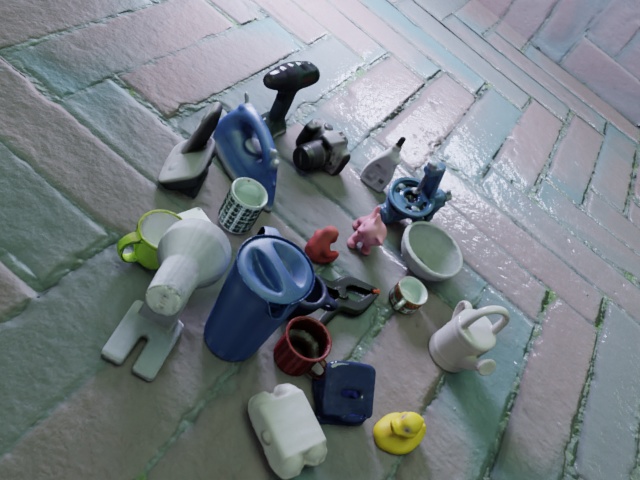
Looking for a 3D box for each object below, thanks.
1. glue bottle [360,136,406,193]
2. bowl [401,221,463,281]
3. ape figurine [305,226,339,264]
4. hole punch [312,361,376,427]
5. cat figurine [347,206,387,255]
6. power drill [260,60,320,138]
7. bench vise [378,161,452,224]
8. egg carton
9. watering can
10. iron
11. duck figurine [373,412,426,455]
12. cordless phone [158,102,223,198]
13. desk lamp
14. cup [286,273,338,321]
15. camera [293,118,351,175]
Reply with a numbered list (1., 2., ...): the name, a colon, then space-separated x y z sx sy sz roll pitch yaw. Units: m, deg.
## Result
1. glue bottle: 0.172 -0.202 1.471 0.078 0.173 0.037 39 44 3
2. bowl: 0.260 0.039 1.396 0.168 0.074 0.167 17 47 -19
3. ape figurine: 0.012 0.005 1.259 0.076 0.092 0.077 -1 55 -32
4. hole punch: 0.050 0.283 1.052 0.109 0.091 0.101 11 49 -24
5. cat figurine: 0.120 -0.026 1.333 0.067 0.117 0.128 27 45 -10
6. power drill: -0.094 -0.349 1.403 0.075 0.208 0.230 41 44 5
7. bench vise: 0.258 -0.130 1.431 0.208 0.219 0.121 -28 72 -43
8. egg carton: -0.057 0.321 0.969 0.107 0.069 0.150 -12 62 -38
9. watering can: 0.328 0.204 1.216 0.101 0.194 0.172 -6 58 -35
10. iron: -0.144 -0.205 1.300 0.119 0.141 0.258 -12 62 -38
11. duck figurine: 0.162 0.351 1.068 0.105 0.086 0.077 5 52 -28
12. cordless phone: -0.259 -0.193 1.187 0.094 0.185 0.147 21 46 -15
13. desk lamp: -0.245 0.091 0.940 0.118 0.213 0.203 29 44 -8
14. cup: -0.031 0.123 1.132 0.118 0.095 0.092 28 45 -9
15. camera: -0.007 -0.236 1.441 0.137 0.100 0.143 -24 69 -42
